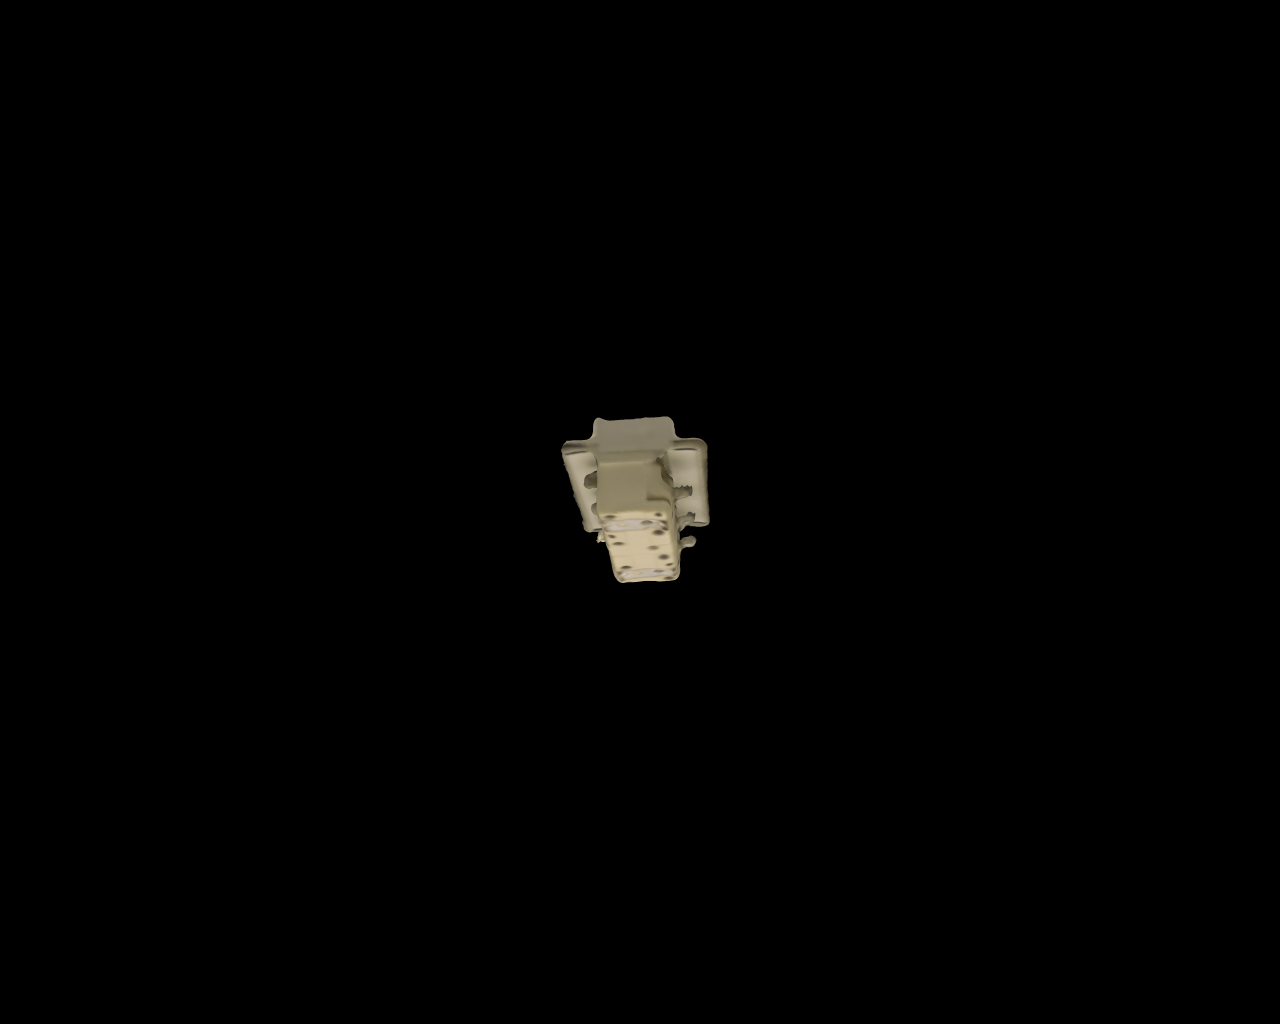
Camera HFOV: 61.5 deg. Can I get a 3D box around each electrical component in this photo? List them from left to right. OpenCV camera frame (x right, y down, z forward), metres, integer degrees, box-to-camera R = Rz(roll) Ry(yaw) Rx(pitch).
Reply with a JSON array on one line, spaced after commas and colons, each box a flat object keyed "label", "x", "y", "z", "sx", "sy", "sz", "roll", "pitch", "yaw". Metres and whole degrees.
[{"label": "electrical component", "x": 0.001, "y": -0.003, "z": 0.650, "sx": 0.079, "sy": 0.063, "sz": 0.121, "roll": -1, "pitch": -23, "yaw": 3}]
